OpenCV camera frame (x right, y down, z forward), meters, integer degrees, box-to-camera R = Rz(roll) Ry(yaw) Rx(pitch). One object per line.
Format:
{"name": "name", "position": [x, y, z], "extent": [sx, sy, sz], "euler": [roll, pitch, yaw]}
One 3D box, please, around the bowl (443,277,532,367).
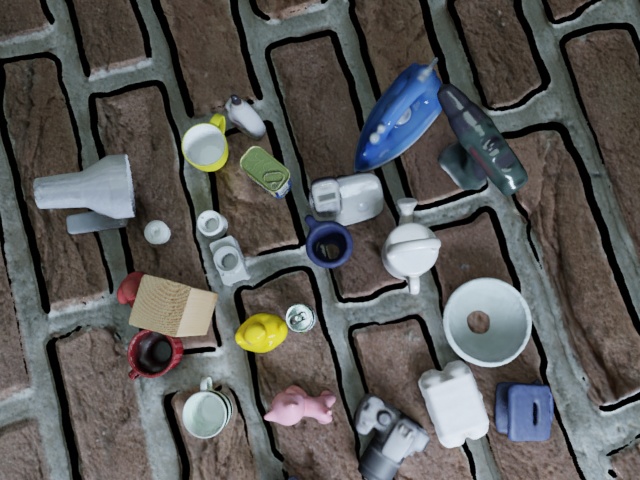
{"name": "bowl", "position": [0.316, 0.158, 1.108], "extent": [0.167, 0.075, 0.167], "euler": [0, 82, 2]}

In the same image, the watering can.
{"name": "watering can", "position": [0.168, 0.011, 1.073], "extent": [0.101, 0.194, 0.173], "euler": [-27, 82, -1]}

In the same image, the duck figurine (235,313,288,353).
{"name": "duck figurine", "position": [-0.117, 0.182, 1.115], "extent": [0.104, 0.086, 0.077], "euler": [-14, 82, 0]}

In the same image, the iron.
{"name": "iron", "position": [0.152, -0.246, 1.136], "extent": [0.118, 0.141, 0.258], "euler": [38, 85, 7]}

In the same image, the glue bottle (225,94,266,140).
{"name": "glue bottle", "position": [-0.155, -0.252, 1.132], "extent": [0.078, 0.173, 0.037], "euler": [33, 85, 6]}

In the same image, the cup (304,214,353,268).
{"name": "cup", "position": [0.010, 0.004, 1.130], "extent": [0.092, 0.095, 0.117], "euler": [-39, 82, -3]}

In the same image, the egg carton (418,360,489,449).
{"name": "egg carton", "position": [0.256, 0.311, 1.091], "extent": [0.107, 0.069, 0.150], "euler": [-21, 82, -1]}

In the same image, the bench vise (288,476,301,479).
{"name": "bench vise", "position": [-0.023, 0.513, 0.998], "extent": [0.207, 0.220, 0.121], "euler": [17, 83, 5]}

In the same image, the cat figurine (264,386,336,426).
{"name": "cat figurine", "position": [-0.037, 0.316, 1.077], "extent": [0.127, 0.118, 0.067], "euler": [6, 82, 3]}

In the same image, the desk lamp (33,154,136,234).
{"name": "desk lamp", "position": [-0.432, -0.082, 1.099], "extent": [0.203, 0.213, 0.118], "euler": [-10, 82, 1]}

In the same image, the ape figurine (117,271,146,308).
{"name": "ape figurine", "position": [-0.367, 0.098, 1.133], "extent": [0.077, 0.092, 0.076], "euler": [6, 82, 3]}

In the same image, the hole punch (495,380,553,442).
{"name": "hole punch", "position": [0.389, 0.319, 1.075], "extent": [0.101, 0.091, 0.109], "euler": [3, 82, 3]}

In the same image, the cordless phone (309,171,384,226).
{"name": "cordless phone", "position": [0.049, -0.088, 1.096], "extent": [0.147, 0.185, 0.094], "euler": [-17, 82, 0]}

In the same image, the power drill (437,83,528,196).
{"name": "power drill", "position": [0.289, -0.173, 1.087], "extent": [0.075, 0.208, 0.229], "euler": [-40, 82, -3]}

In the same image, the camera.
{"name": "camera", "position": [0.116, 0.380, 1.071], "extent": [0.143, 0.101, 0.137], "euler": [32, 84, 6]}
